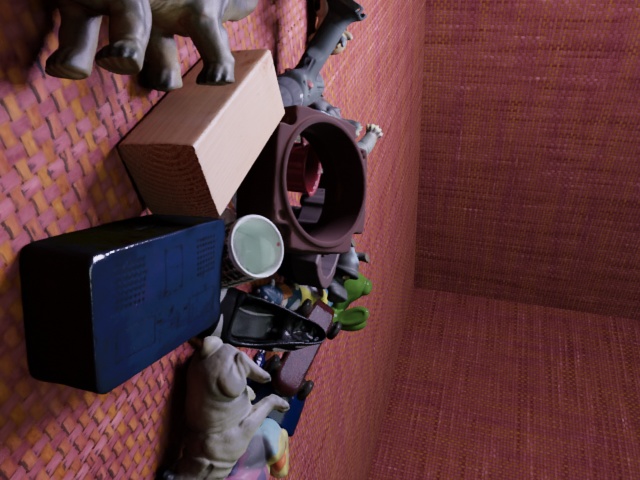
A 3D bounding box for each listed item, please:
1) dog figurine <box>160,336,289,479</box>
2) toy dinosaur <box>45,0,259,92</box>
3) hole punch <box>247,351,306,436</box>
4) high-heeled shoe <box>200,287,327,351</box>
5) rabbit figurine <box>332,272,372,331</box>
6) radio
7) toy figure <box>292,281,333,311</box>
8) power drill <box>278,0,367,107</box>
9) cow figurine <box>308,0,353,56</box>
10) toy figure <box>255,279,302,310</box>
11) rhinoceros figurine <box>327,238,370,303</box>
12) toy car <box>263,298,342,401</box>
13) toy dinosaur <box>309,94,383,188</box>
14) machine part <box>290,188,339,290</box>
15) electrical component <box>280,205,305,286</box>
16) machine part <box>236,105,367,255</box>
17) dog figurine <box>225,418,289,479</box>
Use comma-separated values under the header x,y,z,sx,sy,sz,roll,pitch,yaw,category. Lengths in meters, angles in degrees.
x,y,z,sx,sy,sz,roll,pitch,yaw,category
-0.154,0.242,0.694,0.172,0.121,0.190,54,54,-19,dog figurine
-0.136,-0.243,0.505,0.471,0.105,0.198,-46,137,-72,toy dinosaur
-0.082,0.274,0.953,0.115,0.092,0.142,73,32,-47,hole punch
-0.081,0.120,0.775,0.248,0.145,0.086,51,47,-71,high-heeled shoe
0.039,0.154,1.248,0.170,0.159,0.121,-60,167,-19,rabbit figurine
-0.179,0.050,0.539,0.229,0.073,0.131,-29,125,-69,radio
-0.020,0.129,1.111,0.180,0.082,0.089,51,48,-72,toy figure
-0.011,-0.287,0.846,0.207,0.086,0.232,-63,177,19,power drill
0.023,-0.439,1.000,0.127,0.086,0.194,-75,166,-45,cow figurine
-0.071,0.100,0.950,0.154,0.058,0.064,15,94,-75,toy figure
0.034,0.032,1.071,0.073,0.112,0.190,41,35,-48,rhinoceros figurine
-0.029,0.191,0.960,0.053,0.089,0.202,-49,-171,46,toy car
0.033,-0.119,1.137,0.192,0.131,0.404,-45,146,-46,toy dinosaur
-0.002,-0.003,0.952,0.179,0.056,0.179,8,90,-74,machine part
-0.046,0.003,1.005,0.134,0.058,0.115,77,24,-50,electrical component
-0.018,-0.080,0.774,0.201,0.087,0.201,6,84,-48,machine part
-0.134,0.363,0.779,0.219,0.109,0.191,26,73,-70,dog figurine
